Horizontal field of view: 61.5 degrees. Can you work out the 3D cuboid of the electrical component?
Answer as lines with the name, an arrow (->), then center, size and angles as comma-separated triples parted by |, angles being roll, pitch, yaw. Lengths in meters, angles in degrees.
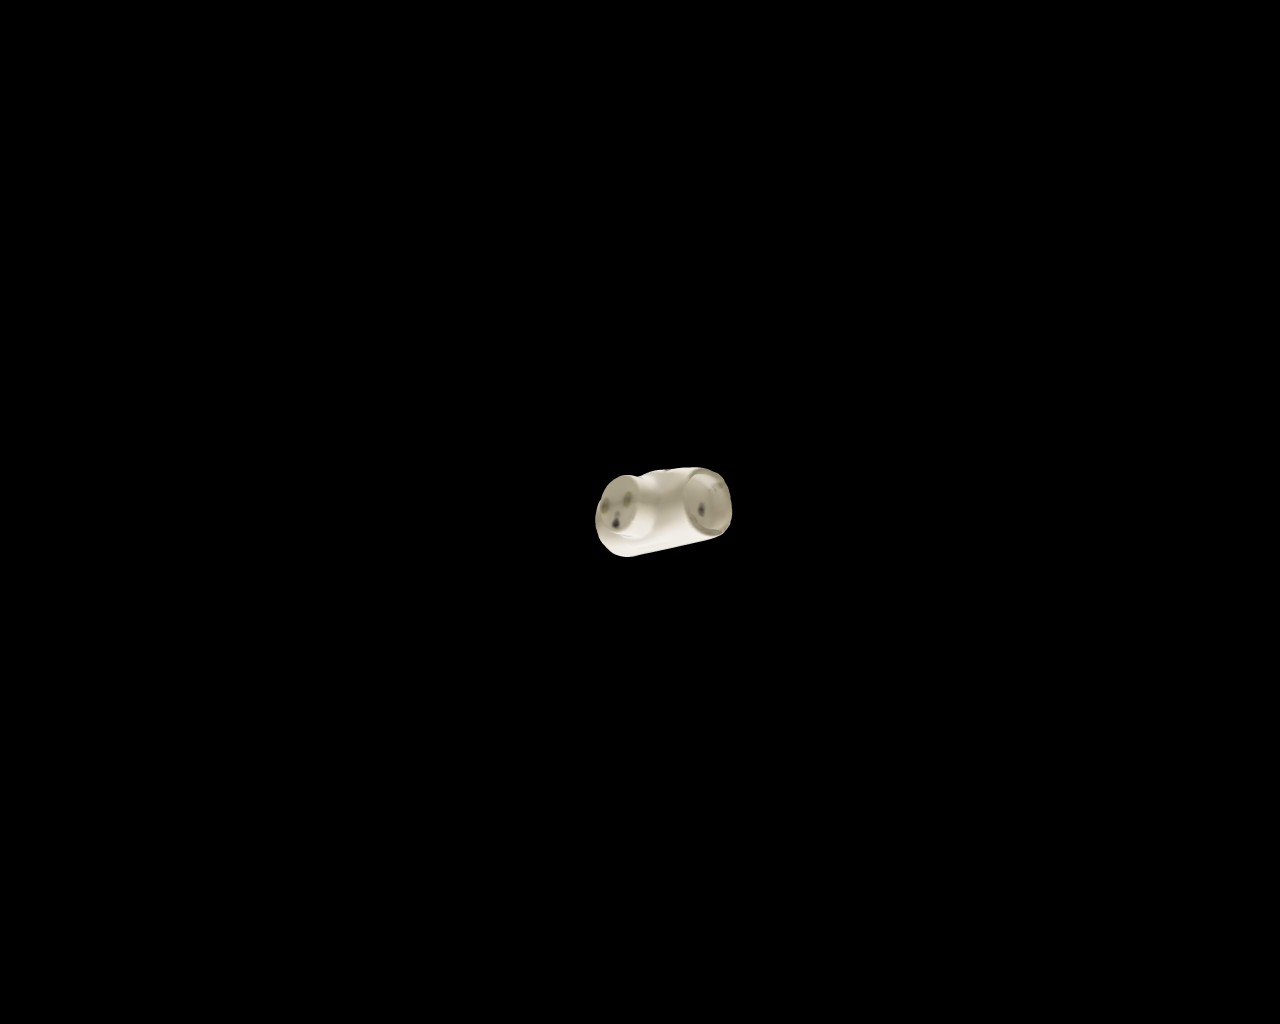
electrical component -> 0.001, -0.003, 0.650 | 0.079, 0.043, 0.077 | 14, -20, -42
